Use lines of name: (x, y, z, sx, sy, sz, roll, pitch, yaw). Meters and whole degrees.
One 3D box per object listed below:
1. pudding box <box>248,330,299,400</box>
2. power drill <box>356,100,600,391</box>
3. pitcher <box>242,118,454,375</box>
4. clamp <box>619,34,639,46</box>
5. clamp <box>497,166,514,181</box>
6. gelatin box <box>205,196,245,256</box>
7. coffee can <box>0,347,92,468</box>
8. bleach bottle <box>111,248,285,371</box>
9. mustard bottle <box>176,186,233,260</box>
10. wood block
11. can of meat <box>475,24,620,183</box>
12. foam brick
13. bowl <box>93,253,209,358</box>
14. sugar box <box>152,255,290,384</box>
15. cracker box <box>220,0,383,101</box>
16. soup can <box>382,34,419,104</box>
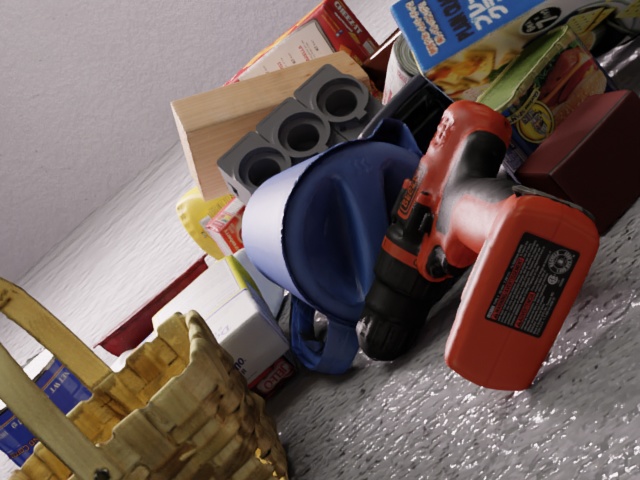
pudding box: (-0.068, 0.110, 0.888, 0.090, 0.039, 0.113, -41, 16, 2)
power drill: (0.082, 0.017, 0.637, 0.188, 0.057, 0.184, -123, 52, -69)
pitcher: (0.007, 0.003, 0.845, 0.149, 0.145, 0.243, -33, 8, -11)
clamp: (0.208, -0.181, 0.891, 0.210, 0.164, 0.036, -17, -17, 22)
clamp: (0.117, -0.050, 0.851, 0.172, 0.039, 0.120, -38, 9, 32)
gelatin box: (-0.071, -0.007, 1.138, 0.030, 0.089, 0.073, 22, 61, 44)
coffee can: (-0.195, 0.161, 0.873, 0.103, 0.140, 0.103, -40, 14, 12)
bleach bottle: (-0.146, 0.111, 1.052, 0.251, 0.068, 0.102, -39, 12, 26)
mustard bottle: (-0.077, -0.050, 1.259, 0.192, 0.096, 0.058, -29, 15, 35)
wood block: (-0.049, -0.128, 1.179, 0.206, 0.091, 0.090, -19, 33, -8)
can of meat: (0.160, -0.086, 0.738, 0.102, 0.084, 0.058, -48, 15, -21)
foam brick: (0.171, -0.048, 0.664, 0.078, 0.053, 0.051, -45, 14, -11)
bowl: (-0.170, 0.085, 1.173, 0.162, 0.055, 0.162, -39, 4, 3)
sugar box: (-0.084, 0.075, 0.862, 0.093, 0.048, 0.176, -41, 20, 1)
cracker box: (-0.013, -0.170, 1.299, 0.214, 0.164, 0.072, -35, 13, 29)
soup can: (0.099, -0.155, 1.059, 0.068, 0.068, 0.102, -49, -15, -25)
